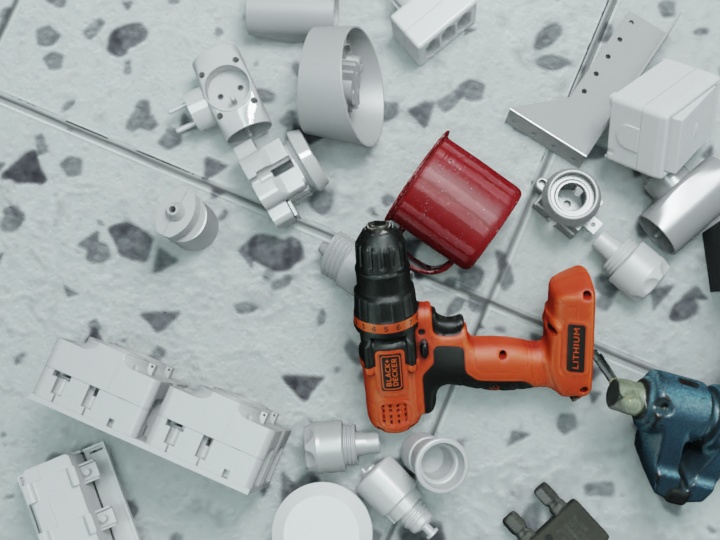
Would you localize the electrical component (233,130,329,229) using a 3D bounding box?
[{"bbox_3d":[-0.063,-0.083,0.915,0.057,0.058,0.078,-30,81,2],"label":"electrical component"}]

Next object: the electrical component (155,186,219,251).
[{"bbox_3d":[-0.148,-0.043,0.902,0.043,0.081,0.043,-1,82,4],"label":"electrical component"}]

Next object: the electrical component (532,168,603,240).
[{"bbox_3d":[0.174,-0.057,0.895,0.066,0.055,0.048,41,87,8],"label":"electrical component"}]

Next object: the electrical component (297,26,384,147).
[{"bbox_3d":[-0.016,-0.155,0.903,0.064,0.099,0.099,7,83,11],"label":"electrical component"}]

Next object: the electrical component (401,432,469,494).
[{"bbox_3d":[0.057,0.152,0.869,0.044,0.065,0.044,0,91,-13],"label":"electrical component"}]

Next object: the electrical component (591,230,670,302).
[{"bbox_3d":[0.221,-0.007,0.892,0.062,0.043,0.043,42,87,9],"label":"electrical component"}]

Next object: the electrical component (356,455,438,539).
[{"bbox_3d":[0.032,0.187,0.879,0.040,0.040,0.078,-45,82,-3],"label":"electrical component"}]

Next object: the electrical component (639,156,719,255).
[{"bbox_3d":[0.263,-0.067,0.896,0.077,0.044,0.079,-41,81,-3],"label":"electrical component"}]

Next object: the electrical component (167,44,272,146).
[{"bbox_3d":[-0.128,-0.145,0.933,0.079,0.044,0.077,-24,81,0],"label":"electrical component"}]

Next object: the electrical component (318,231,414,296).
[{"bbox_3d":[0.000,0.000,0.904,0.081,0.043,0.043,31,85,15],"label":"electrical component"}]

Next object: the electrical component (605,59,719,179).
[{"bbox_3d":[0.254,-0.125,0.876,0.061,0.061,0.096,30,51,36],"label":"electrical component"}]

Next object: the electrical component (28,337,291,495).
[{"bbox_3d":[-0.154,0.113,0.869,0.186,0.105,0.060,22,84,6],"label":"electrical component"}]

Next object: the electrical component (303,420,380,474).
[{"bbox_3d":[-0.015,0.145,0.887,0.062,0.043,0.043,-5,82,2],"label":"electrical component"}]

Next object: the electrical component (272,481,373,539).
[{"bbox_3d":[-0.029,0.212,0.874,0.080,0.051,0.080,-1,82,4],"label":"electrical component"}]

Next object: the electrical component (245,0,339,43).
[{"bbox_3d":[-0.057,-0.243,0.943,0.077,0.043,0.079,3,82,4],"label":"electrical component"}]

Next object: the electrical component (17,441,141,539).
[{"bbox_3d":[-0.229,0.212,0.882,0.079,0.063,0.121,-22,81,1],"label":"electrical component"}]

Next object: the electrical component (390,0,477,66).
[{"bbox_3d":[0.052,-0.231,0.932,0.066,0.047,0.076,-40,81,-2],"label":"electrical component"}]
